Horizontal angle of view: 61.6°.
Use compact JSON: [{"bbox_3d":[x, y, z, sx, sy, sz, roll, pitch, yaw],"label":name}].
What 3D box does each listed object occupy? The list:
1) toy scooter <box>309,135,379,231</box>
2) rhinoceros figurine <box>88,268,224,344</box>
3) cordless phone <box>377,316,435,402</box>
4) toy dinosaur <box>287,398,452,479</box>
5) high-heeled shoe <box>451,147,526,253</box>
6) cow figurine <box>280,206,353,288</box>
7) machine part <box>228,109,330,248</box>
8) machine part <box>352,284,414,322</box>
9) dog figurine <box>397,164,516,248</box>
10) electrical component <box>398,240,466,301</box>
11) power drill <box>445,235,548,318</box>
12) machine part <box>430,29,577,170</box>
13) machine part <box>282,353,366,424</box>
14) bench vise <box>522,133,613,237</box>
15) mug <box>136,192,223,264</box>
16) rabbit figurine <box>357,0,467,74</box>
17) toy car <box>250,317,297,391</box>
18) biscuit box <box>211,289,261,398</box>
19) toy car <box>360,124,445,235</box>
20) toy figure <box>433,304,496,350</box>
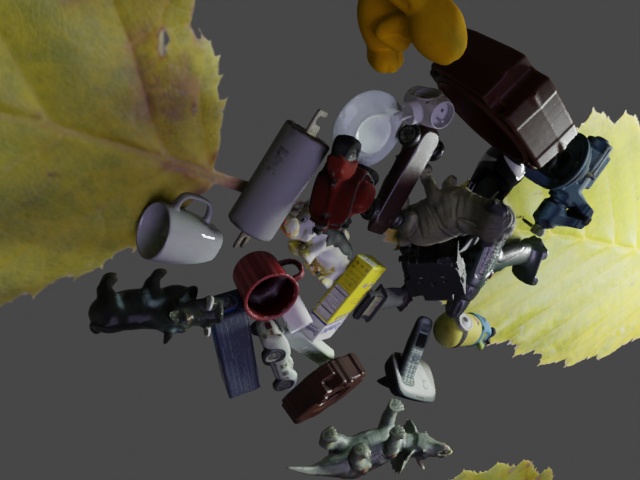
[{"bbox_3d":[0.033,-0.065,0.809,0.183,0.075,0.135,45,63,-70],"label":"toy scooter"},{"bbox_3d":[-0.239,0.100,0.794,0.190,0.112,0.073,2,118,-22],"label":"rhinoceros figurine"},{"bbox_3d":[0.223,0.265,1.210,0.146,0.089,0.184,24,88,-39],"label":"cordless phone"},{"bbox_3d":[0.107,0.507,1.284,0.405,0.131,0.191,-11,126,-17],"label":"toy dinosaur"},{"bbox_3d":[0.289,-0.074,0.982,0.145,0.086,0.248,-41,152,-22],"label":"high-heeled shoe"},{"bbox_3d":[-0.001,-0.002,0.889,0.098,0.068,0.167,-41,136,-7],"label":"cow figurine"},{"bbox_3d":[-0.061,-0.086,0.790,0.079,0.079,0.243,22,109,-39],"label":"machine part"},{"bbox_3d":[0.125,0.120,1.051,0.139,0.039,0.084,-4,130,-42],"label":"machine part"},{"bbox_3d":[0.226,-0.022,0.928,0.121,0.191,0.172,4,120,-32],"label":"dog figurine"},{"bbox_3d":[0.221,0.064,1.036,0.115,0.058,0.134,-4,135,24],"label":"electrical component"},{"bbox_3d":[0.375,0.061,1.148,0.207,0.086,0.231,2,113,-24],"label":"power drill"},{"bbox_3d":[0.272,-0.209,0.815,0.087,0.202,0.200,-47,133,9],"label":"machine part"},{"bbox_3d":[0.010,0.296,1.067,0.179,0.056,0.179,-31,158,-14],"label":"machine part"},{"bbox_3d":[0.437,-0.125,1.036,0.240,0.129,0.223,26,117,-19],"label":"bench vise"},{"bbox_3d":[-0.191,-0.015,0.769,0.107,0.081,0.109,18,104,-50],"label":"mug"},{"bbox_3d":[0.129,-0.293,0.695,0.122,0.173,0.162,-27,135,-6],"label":"rabbit figurine"},{"bbox_3d":[-0.078,0.205,0.966,0.056,0.074,0.201,-22,141,-11],"label":"toy car"},{"bbox_3d":[-0.150,0.183,0.936,0.063,0.059,0.202,-16,128,-18],"label":"biscuit box"},{"bbox_3d":[0.135,-0.104,0.909,0.089,0.053,0.202,13,111,-48],"label":"toy car"},{"bbox_3d":[0.329,0.205,1.214,0.180,0.082,0.089,18,91,-46],"label":"toy figure"}]
